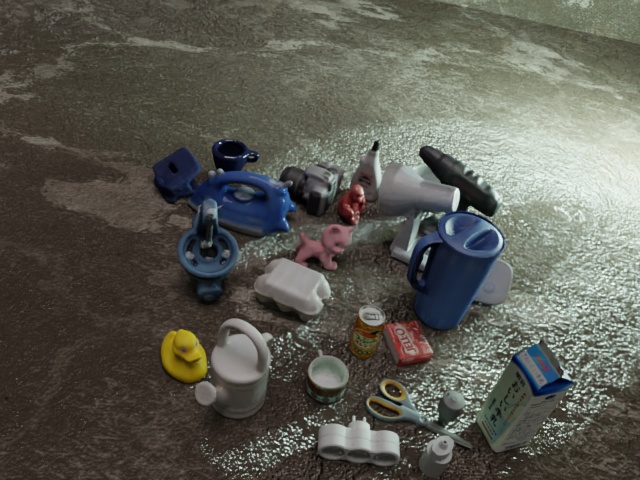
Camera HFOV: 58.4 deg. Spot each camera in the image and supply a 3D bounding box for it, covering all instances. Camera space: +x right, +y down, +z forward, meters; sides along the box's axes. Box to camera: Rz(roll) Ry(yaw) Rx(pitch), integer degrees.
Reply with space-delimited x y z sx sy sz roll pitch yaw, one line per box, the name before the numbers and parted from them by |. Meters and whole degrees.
camera | -0.024 -0.152 1.450 0.136 0.101 0.143 22 43 11

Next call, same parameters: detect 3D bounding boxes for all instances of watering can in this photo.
watering can | -0.135 0.212 0.954 0.101 0.194 0.173 14 42 3

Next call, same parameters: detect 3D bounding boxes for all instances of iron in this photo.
iron | -0.183 -0.106 1.331 0.258 0.141 0.118 13 42 1

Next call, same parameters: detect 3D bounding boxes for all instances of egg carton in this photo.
egg carton | -0.056 0.102 1.187 0.150 0.069 0.107 22 43 10

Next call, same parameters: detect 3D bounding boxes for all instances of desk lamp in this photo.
desk lamp | 0.224 -0.056 1.319 0.203 0.213 0.118 26 44 15

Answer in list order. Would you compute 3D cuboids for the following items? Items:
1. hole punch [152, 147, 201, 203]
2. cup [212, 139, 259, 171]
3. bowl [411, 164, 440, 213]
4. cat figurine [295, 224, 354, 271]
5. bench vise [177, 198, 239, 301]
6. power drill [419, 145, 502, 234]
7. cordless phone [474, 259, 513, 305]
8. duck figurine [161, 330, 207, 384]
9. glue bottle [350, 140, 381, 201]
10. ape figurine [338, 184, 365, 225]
hole punch | -0.348 -0.160 1.388 0.101 0.091 0.108 -19 50 -30
cup | -0.216 -0.194 1.454 0.118 0.095 0.091 5 42 -8
bowl | 0.294 -0.123 1.514 0.167 0.075 0.167 7 42 -6
cat figurine | 0.012 0.005 1.274 0.128 0.118 0.067 2 43 -11
bench vise | -0.239 -0.014 1.157 0.122 0.220 0.207 -16 49 -28
power drill | 0.316 -0.098 1.391 0.229 0.208 0.076 31 45 20
cordless phone | 0.361 0.048 1.259 0.147 0.185 0.094 15 42 3
duck figurine | -0.244 0.195 1.028 0.078 0.086 0.104 -25 53 -34
glue bottle | 0.126 -0.182 1.464 0.078 0.173 0.037 20 42 9
ape figurine | 0.084 -0.096 1.421 0.078 0.092 0.076 -20 51 -31
